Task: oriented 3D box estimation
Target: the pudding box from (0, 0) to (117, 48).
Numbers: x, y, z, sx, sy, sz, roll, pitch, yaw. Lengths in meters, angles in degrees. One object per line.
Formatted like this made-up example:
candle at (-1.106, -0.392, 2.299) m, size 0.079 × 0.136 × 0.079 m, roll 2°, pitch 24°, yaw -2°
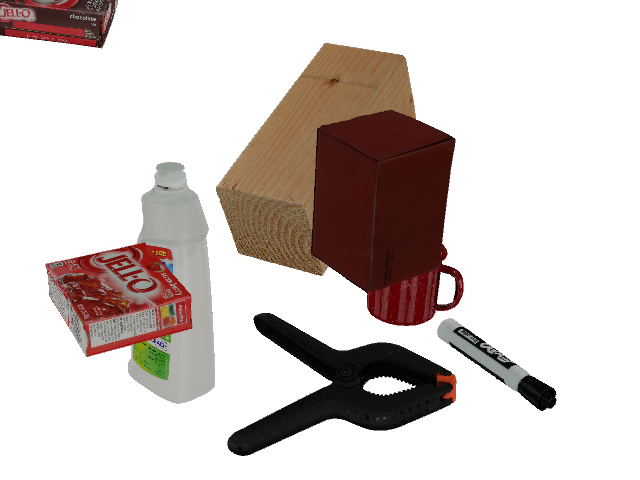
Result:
pudding box at (-0.224, -0.212, 0.927) m, size 0.090 × 0.039 × 0.113 m, roll 7°, pitch 35°, yaw -5°

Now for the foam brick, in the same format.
foam brick at (0.031, -0.022, 0.558) m, size 0.052 × 0.078 × 0.051 m, roll -17°, pitch 35°, yaw -33°

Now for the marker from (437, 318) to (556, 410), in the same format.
marker at (0.132, 0.093, 0.805) m, size 0.020 × 0.020 × 0.121 m, roll 0°, pitch 22°, yaw -35°

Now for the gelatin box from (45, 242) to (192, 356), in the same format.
gelatin box at (-0.135, 0.036, 0.710) m, size 0.073 × 0.030 × 0.089 m, roll -13°, pitch 30°, yaw -25°

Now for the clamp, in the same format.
clamp at (0.018, 0.141, 0.991) m, size 0.210 × 0.036 × 0.164 m, roll 6°, pitch 45°, yaw 13°

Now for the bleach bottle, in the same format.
bleach bottle at (-0.156, 0.039, 1.101) m, size 0.067 × 0.251 × 0.103 m, roll -21°, pitch 33°, yaw -40°

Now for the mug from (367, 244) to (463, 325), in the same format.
mug at (0.107, 0.048, 1.226) m, size 0.117 × 0.081 × 0.093 m, roll 11°, pitch 25°, yaw 18°

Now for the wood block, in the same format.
wood block at (0.002, -0.079, 0.975) m, size 0.091 × 0.205 × 0.090 m, roll 14°, pitch -38°, yaw 26°
